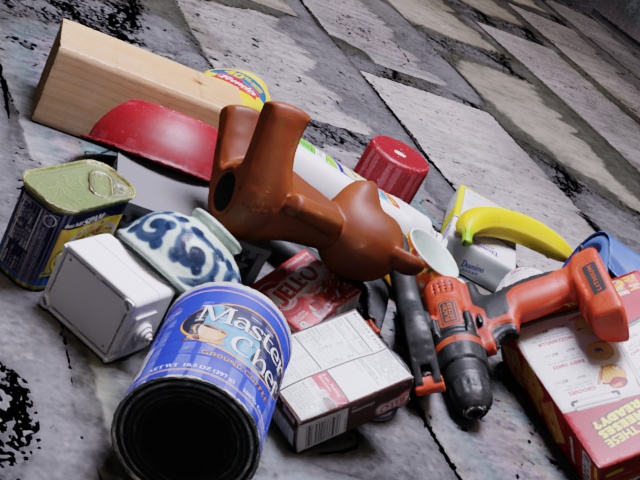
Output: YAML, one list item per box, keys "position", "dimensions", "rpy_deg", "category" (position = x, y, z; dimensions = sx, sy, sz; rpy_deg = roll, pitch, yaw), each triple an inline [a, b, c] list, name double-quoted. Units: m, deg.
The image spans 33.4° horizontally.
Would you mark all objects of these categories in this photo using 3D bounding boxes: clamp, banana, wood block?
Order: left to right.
- position: [-0.195, -0.149, 1.152]
  dimensions: [0.205, 0.090, 0.091]
  rpy_deg: [19, 25, -20]
  category: "wood block"
- position: [0.019, 0.029, 1.083]
  dimensions: [0.164, 0.036, 0.210]
  rpy_deg: [-7, 42, -32]
  category: "clamp"
- position: [0.091, 0.087, 1.033]
  dimensions: [0.120, 0.039, 0.171]
  rpy_deg: [66, 12, -49]
  category: "clamp"
- position: [0.230, -0.007, 1.300]
  dimensions: [0.197, 0.037, 0.069]
  rpy_deg: [7, 55, -35]
  category: "banana"

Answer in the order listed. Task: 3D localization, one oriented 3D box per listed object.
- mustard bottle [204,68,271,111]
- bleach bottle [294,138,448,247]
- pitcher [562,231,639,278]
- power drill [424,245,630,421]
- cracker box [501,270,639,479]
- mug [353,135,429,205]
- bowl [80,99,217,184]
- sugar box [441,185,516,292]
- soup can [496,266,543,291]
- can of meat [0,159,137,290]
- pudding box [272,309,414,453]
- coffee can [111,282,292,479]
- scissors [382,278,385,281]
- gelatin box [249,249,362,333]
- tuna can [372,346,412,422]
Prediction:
- position: [-0.113, -0.174, 1.325]
  dimensions: [0.096, 0.058, 0.191]
  rpy_deg: [33, 24, 10]
  category: "mustard bottle"
- position: [0.034, -0.050, 1.240]
  dimensions: [0.250, 0.068, 0.102]
  rpy_deg: [29, 10, -12]
  category: "bleach bottle"
- position: [0.396, 0.103, 1.278]
  dimensions: [0.242, 0.145, 0.149]
  rpy_deg: [30, 36, -7]
  category: "pitcher"
- position: [0.200, 0.086, 1.046]
  dimensions: [0.188, 0.057, 0.184]
  rpy_deg: [-15, 39, 6]
  category: "power drill"
- position: [0.296, 0.141, 1.055]
  dimensions: [0.164, 0.072, 0.214]
  rpy_deg: [-19, 40, -7]
  category: "cracker box"
- position: [0.079, -0.081, 1.324]
  dimensions: [0.093, 0.082, 0.117]
  rpy_deg: [18, 27, -23]
  category: "mug"
- position: [-0.153, -0.099, 1.063]
  dimensions: [0.162, 0.055, 0.162]
  rpy_deg: [20, -2, 0]
  category: "bowl"
- position: [0.201, -0.003, 1.351]
  dimensions: [0.093, 0.048, 0.176]
  rpy_deg: [29, 28, -1]
  category: "sugar box"
- position: [0.227, 0.076, 1.199]
  dimensions: [0.068, 0.069, 0.102]
  rpy_deg: [32, 24, 6]
  category: "soup can"
- position: [-0.210, -0.013, 0.879]
  dimensions: [0.057, 0.084, 0.101]
  rpy_deg: [37, 26, 17]
  category: "can of meat"
- position: [0.006, 0.113, 0.878]
  dimensions: [0.113, 0.039, 0.090]
  rpy_deg: [-17, 46, -27]
  category: "pudding box"
- position: [-0.080, 0.106, 0.768]
  dimensions: [0.103, 0.103, 0.140]
  rpy_deg: [27, 25, -5]
  category: "coffee can"
- position: [-0.008, 0.001, 1.153]
  dimensions: [0.201, 0.016, 0.096]
  rpy_deg: [16, 28, -27]
  category: "scissors"
- position: [-0.017, 0.055, 0.986]
  dimensions: [0.073, 0.030, 0.089]
  rpy_deg: [36, 44, 22]
  category: "gelatin box"
- position: [0.039, 0.120, 0.952]
  dimensions: [0.086, 0.034, 0.086]
  rpy_deg: [24, 25, -12]
  category: "tuna can"
